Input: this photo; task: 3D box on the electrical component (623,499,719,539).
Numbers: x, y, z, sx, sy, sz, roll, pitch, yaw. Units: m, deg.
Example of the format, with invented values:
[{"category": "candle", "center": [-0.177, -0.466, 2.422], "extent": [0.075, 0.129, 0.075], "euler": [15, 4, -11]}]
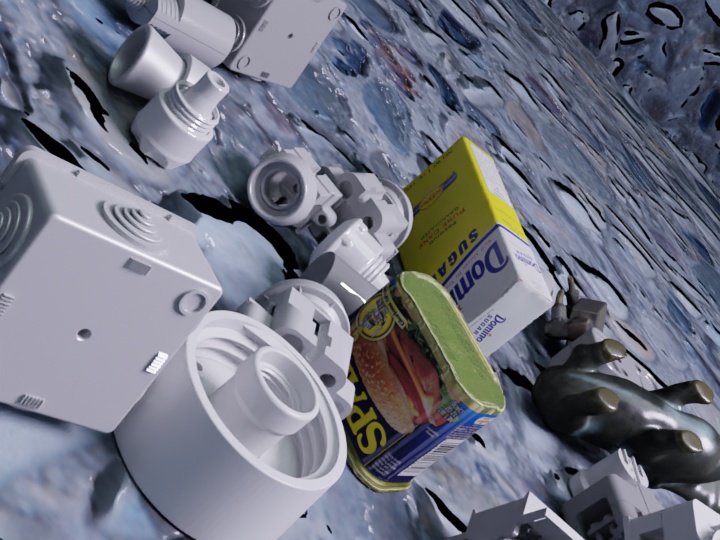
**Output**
[{"category": "electrical component", "center": [0.225, 0.248, 0.660], "extent": [0.105, 0.060, 0.186], "euler": [34, 43, -32]}]

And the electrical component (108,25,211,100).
[{"category": "electrical component", "center": [-0.126, -0.123, 0.689], "extent": [0.055, 0.045, 0.045], "euler": [33, 28, -34]}]

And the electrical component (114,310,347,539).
[{"category": "electrical component", "center": [-0.053, 0.068, 0.501], "extent": [0.108, 0.060, 0.108], "euler": [39, 25, -22]}]

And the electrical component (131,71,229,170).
[{"category": "electrical component", "center": [-0.106, -0.095, 0.657], "extent": [0.043, 0.062, 0.043], "euler": [39, 25, -22]}]

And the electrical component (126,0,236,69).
[{"category": "electrical component", "center": [-0.132, -0.178, 0.764], "extent": [0.081, 0.043, 0.043], "euler": [20, 36, -49]}]

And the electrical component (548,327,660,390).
[{"category": "electrical component", "center": [0.209, 0.102, 0.922], "extent": [0.095, 0.059, 0.053], "euler": [38, 25, -25]}]

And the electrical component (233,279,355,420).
[{"category": "electrical component", "center": [-0.036, 0.041, 0.580], "extent": [0.078, 0.058, 0.057], "euler": [41, 27, -18]}]

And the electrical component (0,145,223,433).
[{"category": "electrical component", "center": [-0.116, 0.012, 0.430], "extent": [0.100, 0.099, 0.048], "euler": [27, 18, -41]}]

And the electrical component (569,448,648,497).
[{"category": "electrical component", "center": [0.187, 0.161, 0.809], "extent": [0.040, 0.046, 0.040], "euler": [39, 25, -22]}]

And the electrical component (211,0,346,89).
[{"category": "electrical component", "center": [-0.068, -0.194, 0.836], "extent": [0.048, 0.099, 0.100], "euler": [46, 20, 24]}]

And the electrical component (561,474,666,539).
[{"category": "electrical component", "center": [0.192, 0.189, 0.768], "extent": [0.089, 0.050, 0.055], "euler": [35, 27, -30]}]

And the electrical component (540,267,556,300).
[{"category": "electrical component", "center": [0.148, 0.019, 0.963], "extent": [0.043, 0.043, 0.062], "euler": [55, 25, 13]}]

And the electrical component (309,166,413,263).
[{"category": "electrical component", "center": [0.002, -0.038, 0.772], "extent": [0.078, 0.058, 0.057], "euler": [56, 27, 16]}]

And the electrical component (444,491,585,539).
[{"category": "electrical component", "center": [0.083, 0.163, 0.591], "extent": [0.042, 0.081, 0.063], "euler": [43, 46, -16]}]

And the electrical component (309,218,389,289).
[{"category": "electrical component", "center": [0.000, 0.000, 0.716], "extent": [0.062, 0.048, 0.048], "euler": [47, 23, 0]}]

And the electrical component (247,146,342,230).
[{"category": "electrical component", "center": [-0.047, -0.055, 0.725], "extent": [0.066, 0.048, 0.055], "euler": [51, 16, 7]}]
